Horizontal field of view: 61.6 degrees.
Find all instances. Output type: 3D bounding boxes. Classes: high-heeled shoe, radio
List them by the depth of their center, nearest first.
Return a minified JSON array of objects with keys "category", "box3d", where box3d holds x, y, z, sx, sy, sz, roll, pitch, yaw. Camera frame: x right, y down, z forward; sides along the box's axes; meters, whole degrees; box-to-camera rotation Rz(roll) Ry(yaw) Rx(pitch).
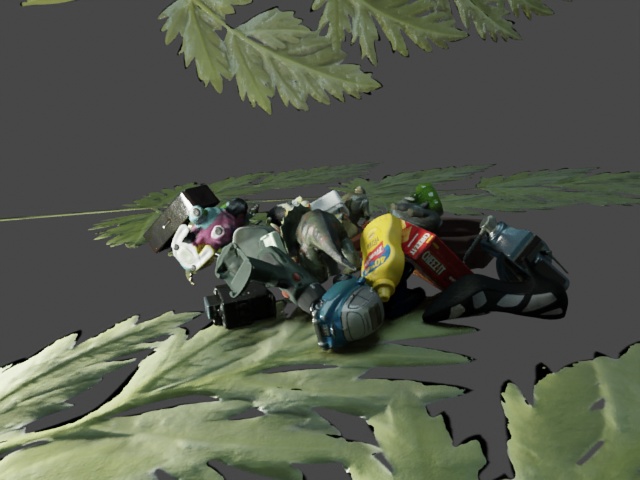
[{"category":"high-heeled shoe","box3d":[0.327,0.130,1.000,0.249,0.145,0.086,-30,14,14]},{"category":"radio","box3d":[-0.405,-0.063,1.579,0.229,0.073,0.131,-39,-4,29]}]

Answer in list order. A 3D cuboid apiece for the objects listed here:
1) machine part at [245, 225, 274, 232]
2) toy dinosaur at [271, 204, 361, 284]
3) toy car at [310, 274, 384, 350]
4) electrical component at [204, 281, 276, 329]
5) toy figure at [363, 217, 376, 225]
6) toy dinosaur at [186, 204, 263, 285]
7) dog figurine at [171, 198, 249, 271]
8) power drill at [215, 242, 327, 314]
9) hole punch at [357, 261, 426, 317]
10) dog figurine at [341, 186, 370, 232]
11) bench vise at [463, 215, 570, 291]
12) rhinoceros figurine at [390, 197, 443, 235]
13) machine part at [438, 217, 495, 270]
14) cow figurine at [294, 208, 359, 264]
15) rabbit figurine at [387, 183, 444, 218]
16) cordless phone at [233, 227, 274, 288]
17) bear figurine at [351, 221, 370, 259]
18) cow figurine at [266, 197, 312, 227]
[{"category":"machine part","box3d":[-0.148,0.002,1.412,0.079,0.079,0.243,1,-1,17]},{"category":"toy dinosaur","box3d":[-0.005,-0.003,1.181,0.131,0.192,0.405,-22,-1,-21]},{"category":"toy car","box3d":[0.058,0.125,0.942,0.103,0.109,0.161,-3,17,32]},{"category":"electrical component","box3d":[-0.165,0.129,1.093,0.134,0.058,0.115,-9,15,-19]},{"category":"toy figure","box3d":[0.163,-0.035,1.587,0.064,0.058,0.155,33,4,-18]},{"category":"toy dinosaur","box3d":[-0.269,-0.001,1.495,0.199,0.104,0.471,7,30,22]},{"category":"dog figurine","box3d":[-0.262,-0.020,1.356,0.108,0.191,0.219,36,13,6]},{"category":"power drill","box3d":[-0.081,0.078,1.021,0.207,0.086,0.232,10,25,-44]},{"category":"hole punch","box3d":[0.136,0.105,1.079,0.116,0.092,0.142,-46,38,-20]},{"category":"dog figurine","box3d":[0.038,-0.070,1.545,0.191,0.172,0.121,0,4,-11]},{"category":"bench vise","box3d":[0.390,0.027,1.108,0.223,0.128,0.241,27,4,-10]},{"category":"rhinoceros figurine","box3d":[0.231,-0.062,1.320,0.112,0.073,0.190,-10,17,-14]},{"category":"machine part","box3d":[0.329,0.008,1.335,0.202,0.087,0.201,4,17,31]},{"category":"cow figurine","box3d":[0.006,-0.010,1.408,0.195,0.127,0.085,-8,19,-3]},{"category":"rabbit figurine","box3d":[0.294,-0.082,1.673,0.170,0.121,0.159,-20,21,10]},{"category":"cordless phone","box3d":[-0.168,0.031,1.191,0.089,0.146,0.184,-12,-17,15]},{"category":"bear figurine","box3d":[0.126,0.018,1.323,0.132,0.120,0.196,-41,3,-11]},{"category":"cow figurine","box3d":[-0.085,-0.069,1.415,0.098,0.068,0.167,-17,2,-22]}]
